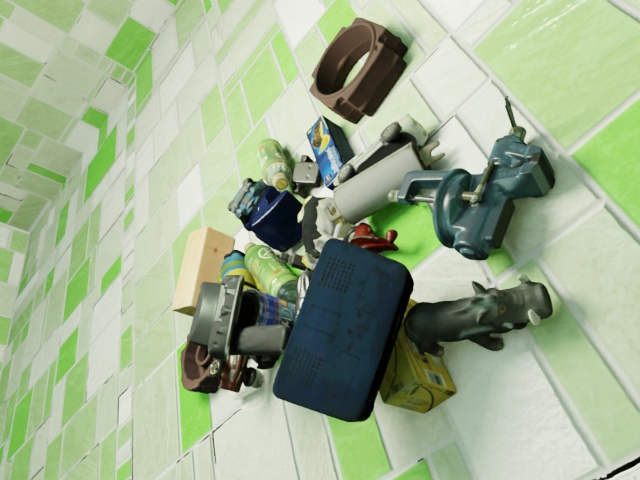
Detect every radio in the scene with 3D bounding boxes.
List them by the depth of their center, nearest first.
[{"bbox_3d":[0.036,0.124,0.736,0.131,0.073,0.229,16,81,21],"label":"radio"}]

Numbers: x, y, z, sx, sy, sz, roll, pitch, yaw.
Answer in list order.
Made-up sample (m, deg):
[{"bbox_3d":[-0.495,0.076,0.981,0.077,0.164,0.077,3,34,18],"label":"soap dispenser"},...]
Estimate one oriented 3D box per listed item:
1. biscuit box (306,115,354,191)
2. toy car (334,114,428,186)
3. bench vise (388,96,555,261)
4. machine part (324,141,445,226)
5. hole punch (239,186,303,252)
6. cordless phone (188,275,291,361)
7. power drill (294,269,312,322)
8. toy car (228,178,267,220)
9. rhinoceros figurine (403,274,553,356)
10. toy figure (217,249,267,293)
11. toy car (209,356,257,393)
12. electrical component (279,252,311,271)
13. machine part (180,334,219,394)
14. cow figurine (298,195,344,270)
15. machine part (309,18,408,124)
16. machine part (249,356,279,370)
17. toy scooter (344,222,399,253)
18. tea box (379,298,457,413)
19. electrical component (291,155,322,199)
[{"bbox_3d":[0.029,-0.178,1.133,0.059,0.062,0.203,-45,40,25],"label":"biscuit box"},{"bbox_3d":[0.111,-0.147,1.002,0.202,0.073,0.056,-41,25,28],"label":"toy car"},{"bbox_3d":[0.211,-0.080,0.809,0.241,0.128,0.223,9,77,45],"label":"bench vise"},{"bbox_3d":[0.111,-0.098,0.953,0.243,0.079,0.079,-30,47,23],"label":"machine part"},{"bbox_3d":[-0.082,-0.041,1.139,0.092,0.142,0.116,13,68,49],"label":"hole punch"},{"bbox_3d":[-0.121,0.127,0.903,0.184,0.088,0.146,-8,62,35],"label":"cordless phone"},{"bbox_3d":[-0.009,0.151,0.889,0.207,0.086,0.232,138,129,-74],"label":"power drill"},{"bbox_3d":[-0.136,-0.078,1.235,0.103,0.161,0.109,34,94,8],"label":"toy car"},{"bbox_3d":[0.207,0.097,0.714,0.190,0.112,0.073,-14,52,23],"label":"rhinoceros figurine"},{"bbox_3d":[-0.185,0.096,1.210,0.082,0.089,0.180,-53,40,27],"label":"toy figure"},{"bbox_3d":[-0.161,0.196,1.059,0.053,0.089,0.202,-36,39,39],"label":"toy car"},{"bbox_3d":[-0.036,0.047,1.079,0.063,0.094,0.021,107,179,-78],"label":"electrical component"},{"bbox_3d":[-0.251,0.258,1.224,0.179,0.056,0.179,-29,48,37],"label":"machine part"},{"bbox_3d":[-0.002,-0.003,1.028,0.068,0.098,0.167,115,168,-70],"label":"cow figurine"},{"bbox_3d":[0.077,-0.370,1.171,0.201,0.087,0.201,-53,38,12],"label":"machine part"},{"bbox_3d":[-0.133,0.226,1.115,0.139,0.039,0.084,18,75,55],"label":"machine part"},{"bbox_3d":[0.081,0.044,0.924,0.135,0.075,0.184,-25,47,53],"label":"toy scooter"},{"bbox_3d":[0.120,0.159,0.796,0.068,0.098,0.170,-44,40,24],"label":"tea box"},{"bbox_3d":[-0.029,-0.145,1.205,0.078,0.045,0.102,-1,69,20],"label":"electrical component"}]
